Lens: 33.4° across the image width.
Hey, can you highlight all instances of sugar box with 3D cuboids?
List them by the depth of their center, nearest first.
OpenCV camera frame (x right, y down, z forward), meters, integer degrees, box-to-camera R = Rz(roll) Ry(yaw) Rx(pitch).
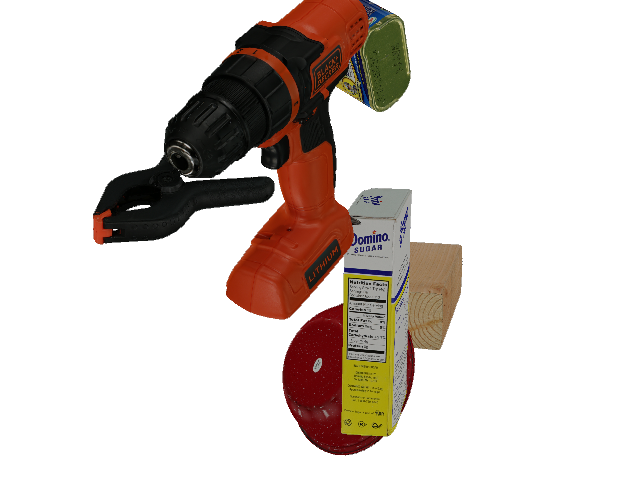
[{"bbox_3d":[0.044,0.054,0.832,0.048,0.176,0.093,1,16,12],"label":"sugar box"}]

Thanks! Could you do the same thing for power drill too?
[{"bbox_3d":[-0.028,-0.042,0.665,0.057,0.188,0.184,22,46,23],"label":"power drill"}]

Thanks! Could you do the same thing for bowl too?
[{"bbox_3d":[0.014,0.128,1.057,0.162,0.162,0.055,0,-18,45],"label":"bowl"}]

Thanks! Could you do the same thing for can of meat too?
[{"bbox_3d":[0.034,-0.177,0.981,0.057,0.102,0.084,-40,54,-19],"label":"can of meat"}]

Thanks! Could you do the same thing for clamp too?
[{"bbox_3d":[-0.141,-0.050,0.970,0.171,0.039,0.120,-22,43,-33],"label":"clamp"}]

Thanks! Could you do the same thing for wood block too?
[{"bbox_3d":[0.156,0.080,1.617,0.091,0.090,0.206,4,21,14],"label":"wood block"}]
